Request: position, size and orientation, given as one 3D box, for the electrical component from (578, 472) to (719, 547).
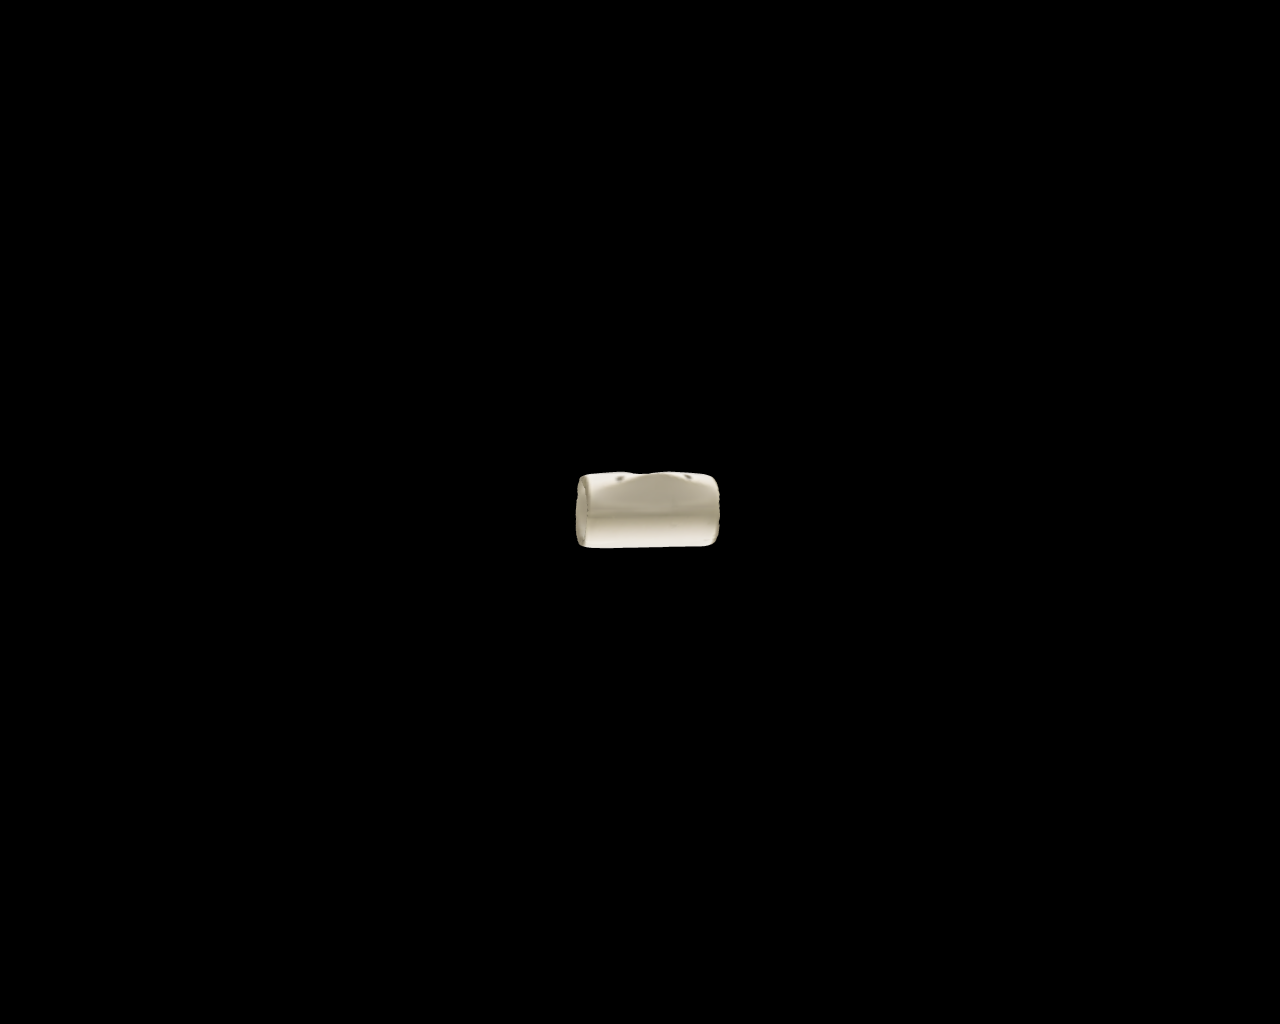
[{"bbox_3d":[0.001,-0.003,0.650,0.077,0.043,0.079,-1,4,-11],"label":"electrical component"}]
